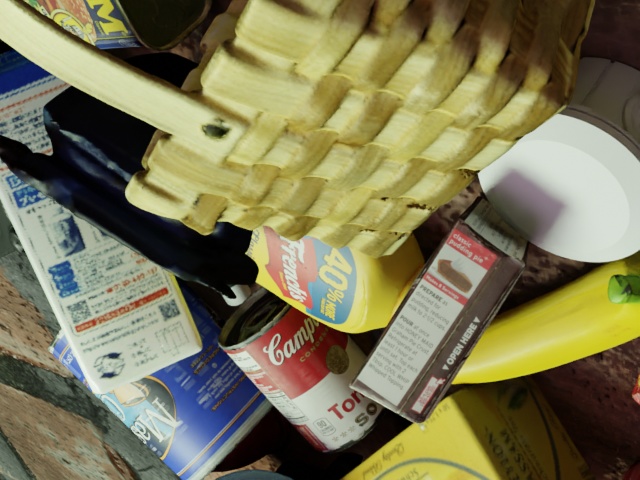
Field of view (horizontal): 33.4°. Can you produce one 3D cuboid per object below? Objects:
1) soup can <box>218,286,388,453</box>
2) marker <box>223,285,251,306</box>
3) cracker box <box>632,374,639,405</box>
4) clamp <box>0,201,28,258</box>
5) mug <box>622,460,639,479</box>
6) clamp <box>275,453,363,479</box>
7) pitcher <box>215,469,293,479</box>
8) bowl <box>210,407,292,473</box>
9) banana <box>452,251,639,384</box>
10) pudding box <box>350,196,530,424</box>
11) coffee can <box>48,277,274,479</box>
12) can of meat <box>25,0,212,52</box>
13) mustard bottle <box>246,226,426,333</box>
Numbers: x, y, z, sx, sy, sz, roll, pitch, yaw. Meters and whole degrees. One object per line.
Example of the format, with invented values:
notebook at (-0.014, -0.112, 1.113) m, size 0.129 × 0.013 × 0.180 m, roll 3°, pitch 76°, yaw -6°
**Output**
soup can at (-0.009, 0.081, 0.696) m, size 0.102 × 0.068 × 0.069 m, roll 50°, pitch 145°, yaw -17°
marker at (-0.079, -0.006, 0.704) m, size 0.020 × 0.020 × 0.121 m, roll 5°, pitch 134°, yaw 41°
cracker box at (0.254, 0.059, 0.415) m, size 0.164 × 0.072 × 0.214 m, roll 39°, pitch 147°, yaw 0°
clamp at (-0.225, -0.006, 0.828) m, size 0.165 × 0.036 × 0.210 m, roll 28°, pitch 142°, yaw 22°
mug at (0.206, 0.176, 0.591) m, size 0.117 × 0.081 × 0.093 m, roll 0°, pitch 131°, yaw 44°
clamp at (0.008, 0.202, 0.849) m, size 0.172 × 0.039 × 0.120 m, roll -2°, pitch 128°, yaw 45°
pitcher at (-0.071, 0.234, 0.765) m, size 0.145 × 0.149 × 0.243 m, roll 41°, pitch 159°, yaw 5°
bowl at (-0.104, 0.138, 0.868) m, size 0.162 × 0.055 × 0.162 m, roll 25°, pitch 144°, yaw 19°
banana at (0.120, 0.039, 0.532) m, size 0.069 × 0.037 × 0.198 m, roll 0°, pitch 161°, yaw -19°
pudding box at (0.061, 0.029, 0.504) m, size 0.039 × 0.113 × 0.090 m, roll 32°, pitch 103°, yaw 5°
coffee can at (-0.106, 0.091, 0.759) m, size 0.140 × 0.102 × 0.103 m, roll 44°, pitch 147°, yaw 1°
can of meat at (-0.116, -0.146, 0.542) m, size 0.084 × 0.057 × 0.102 m, roll 6°, pitch 135°, yaw 42°
mustard bottle at (-0.004, 0.001, 0.606) m, size 0.192 × 0.058 × 0.096 m, roll 28°, pitch 138°, yaw 15°
